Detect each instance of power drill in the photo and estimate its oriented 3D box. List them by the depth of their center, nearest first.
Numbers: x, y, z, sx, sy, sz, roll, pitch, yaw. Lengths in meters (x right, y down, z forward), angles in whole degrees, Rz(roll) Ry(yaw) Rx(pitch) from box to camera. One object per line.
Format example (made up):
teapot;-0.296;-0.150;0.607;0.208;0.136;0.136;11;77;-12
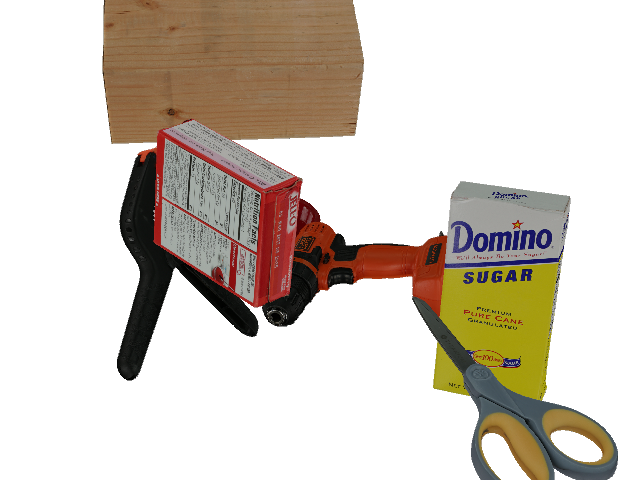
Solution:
power drill;0.042;0.039;1.143;0.188;0.057;0.184;4;31;14

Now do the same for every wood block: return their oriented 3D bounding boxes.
wood block;-0.074;-0.144;0.893;0.206;0.090;0.091;-2;-37;-7

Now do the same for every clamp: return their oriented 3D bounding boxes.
clamp;-0.133;0.017;1.016;0.036;0.210;0.164;-7;0;44

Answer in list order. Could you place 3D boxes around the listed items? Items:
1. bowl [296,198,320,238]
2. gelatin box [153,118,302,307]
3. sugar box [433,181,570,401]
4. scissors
bowl;-0.083;-0.010;1.320;0.162;0.055;0.162;4;25;-2
gelatin box;-0.052;-0.016;0.583;0.089;0.073;0.030;29;38;33
sugar box;0.147;0.045;0.878;0.093;0.176;0.048;9;24;17
scissors;0.123;0.094;0.684;0.096;0.016;0.202;-1;33;-6
